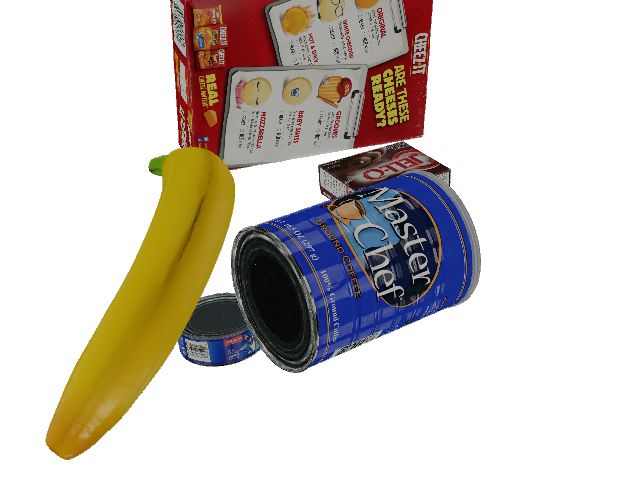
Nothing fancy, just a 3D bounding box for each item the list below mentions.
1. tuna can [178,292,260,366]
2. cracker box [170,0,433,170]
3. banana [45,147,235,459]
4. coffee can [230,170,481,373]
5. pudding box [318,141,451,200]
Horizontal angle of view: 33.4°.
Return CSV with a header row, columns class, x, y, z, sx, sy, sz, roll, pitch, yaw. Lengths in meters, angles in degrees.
class,x,y,z,sx,sy,sz,roll,pitch,yaw
tuna can,-0.095,0.085,1.019,0.086,0.034,0.086,-6,25,3
cracker box,-0.017,-0.156,0.908,0.213,0.164,0.072,-12,37,-17
banana,-0.077,0.014,0.513,0.037,0.197,0.070,34,-49,-19
coffee can,0.024,0.019,0.735,0.140,0.103,0.103,-20,10,-29
pudding box,0.067,-0.063,1.127,0.113,0.039,0.090,-19,32,-23
